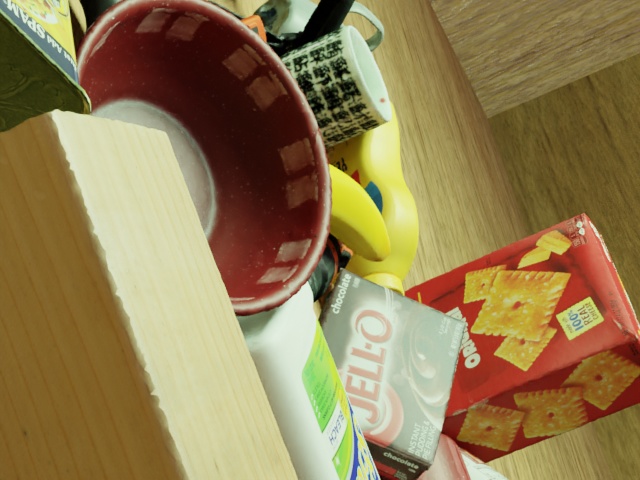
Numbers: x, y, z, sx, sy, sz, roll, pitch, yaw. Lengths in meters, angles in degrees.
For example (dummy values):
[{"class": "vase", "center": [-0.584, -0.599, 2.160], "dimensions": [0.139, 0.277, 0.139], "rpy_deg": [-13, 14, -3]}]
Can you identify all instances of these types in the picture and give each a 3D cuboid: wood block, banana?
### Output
[{"class": "wood block", "center": [-0.069, 0.072, 0.354], "dimensions": [0.206, 0.091, 0.090], "rpy_deg": [68, 14, 5]}, {"class": "banana", "center": [-0.006, -0.018, 0.650], "dimensions": [0.197, 0.037, 0.069], "rpy_deg": [-3, 92, -63]}]

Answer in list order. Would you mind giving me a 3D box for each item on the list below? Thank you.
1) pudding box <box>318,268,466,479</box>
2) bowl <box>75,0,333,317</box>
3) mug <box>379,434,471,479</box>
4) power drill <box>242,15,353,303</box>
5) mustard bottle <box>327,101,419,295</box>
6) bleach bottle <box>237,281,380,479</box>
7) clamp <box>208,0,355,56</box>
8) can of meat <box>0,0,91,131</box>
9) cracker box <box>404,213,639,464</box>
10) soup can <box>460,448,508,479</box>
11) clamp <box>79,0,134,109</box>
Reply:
[{"class": "pudding box", "center": [0.034, 0.083, 0.655], "dimensions": [0.090, 0.039, 0.113], "rpy_deg": [24, 47, -4]}, {"class": "bowl", "center": [-0.068, -0.036, 0.521], "dimensions": [0.161, 0.055, 0.162], "rpy_deg": [20, 61, -41]}, {"class": "mug", "center": [0.051, 0.172, 0.667], "dimensions": [0.117, 0.093, 0.081], "rpy_deg": [16, 41, -35]}, {"class": "power drill", "center": [-0.040, -0.049, 0.713], "dimensions": [0.187, 0.057, 0.184], "rpy_deg": [66, 17, -13]}, {"class": "mustard bottle", "center": [0.033, -0.018, 0.847], "dimensions": [0.058, 0.096, 0.191], "rpy_deg": [17, 50, -39]}, {"class": "bleach bottle", "center": [0.007, 0.149, 0.574], "dimensions": [0.102, 0.068, 0.251], "rpy_deg": [-69, 136, -68]}, {"class": "clamp", "center": [-0.030, -0.151, 0.862], "dimensions": [0.171, 0.120, 0.039], "rpy_deg": [87, 1, -63]}, {"class": "can of meat", "center": [-0.139, -0.093, 0.418], "dimensions": [0.102, 0.057, 0.084], "rpy_deg": [48, 22, -53]}, {"class": "cracker box", "center": [0.136, 0.084, 0.829], "dimensions": [0.072, 0.214, 0.164], "rpy_deg": [57, 18, -30]}, {"class": "soup can", "center": [0.113, 0.194, 0.732], "dimensions": [0.102, 0.068, 0.068], "rpy_deg": [29, -22, 52]}, {"class": "clamp", "center": [-0.105, -0.118, 0.589], "dimensions": [0.164, 0.036, 0.210], "rpy_deg": [19, 56, -50]}]
